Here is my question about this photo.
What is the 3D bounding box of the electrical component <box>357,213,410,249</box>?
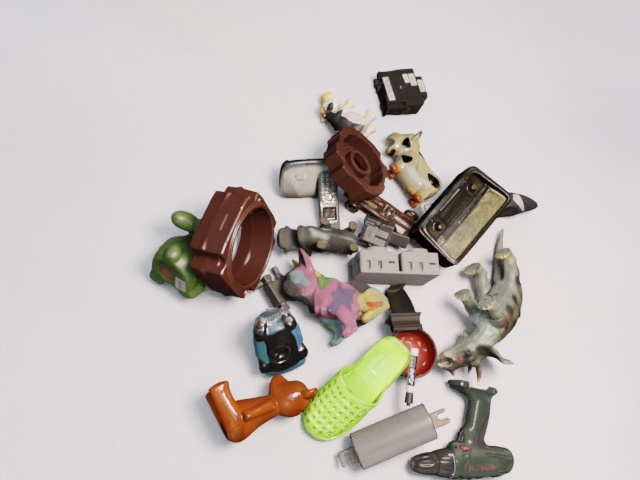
[{"bbox_3d":[0.150,-0.007,1.268,0.119,0.048,0.074,25,110,5],"label":"electrical component"}]

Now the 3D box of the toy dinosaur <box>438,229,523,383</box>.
[{"bbox_3d":[0.416,0.154,1.265,0.405,0.131,0.192,-46,119,-38],"label":"toy dinosaur"}]

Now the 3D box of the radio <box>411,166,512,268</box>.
[{"bbox_3d":[0.330,-0.057,1.271,0.131,0.073,0.229,43,76,1],"label":"radio"}]

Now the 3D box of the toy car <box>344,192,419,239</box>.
[{"bbox_3d":[0.151,-0.073,1.315,0.202,0.053,0.089,36,71,-1],"label":"toy car"}]

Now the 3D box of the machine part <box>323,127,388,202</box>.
[{"bbox_3d":[0.083,-0.174,1.250,0.179,0.056,0.179,26,50,-36],"label":"machine part"}]

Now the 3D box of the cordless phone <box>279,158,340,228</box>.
[{"bbox_3d":[-0.021,-0.098,1.274,0.147,0.089,0.184,-5,90,-15],"label":"cordless phone"}]

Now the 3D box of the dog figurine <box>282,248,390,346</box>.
[{"bbox_3d":[0.025,0.109,1.188,0.191,0.108,0.219,-32,82,-24],"label":"dog figurine"}]

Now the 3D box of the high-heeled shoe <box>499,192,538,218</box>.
[{"bbox_3d":[0.449,-0.040,1.361,0.249,0.086,0.145,0,75,-9],"label":"high-heeled shoe"}]

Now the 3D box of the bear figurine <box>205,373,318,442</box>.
[{"bbox_3d":[-0.115,0.317,1.083,0.196,0.120,0.132,-25,76,-21],"label":"bear figurine"}]

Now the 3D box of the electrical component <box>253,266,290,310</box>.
[{"bbox_3d":[-0.099,0.117,1.197,0.102,0.045,0.078,53,40,5],"label":"electrical component"}]

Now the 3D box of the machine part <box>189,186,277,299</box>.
[{"bbox_3d":[-0.173,0.007,1.123,0.087,0.201,0.201,13,67,18],"label":"machine part"}]

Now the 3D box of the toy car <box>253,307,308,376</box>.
[{"bbox_3d":[-0.096,0.200,1.131,0.109,0.161,0.103,-21,33,-12],"label":"toy car"}]

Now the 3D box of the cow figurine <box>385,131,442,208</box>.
[{"bbox_3d":[0.233,-0.191,1.357,0.127,0.085,0.195,-32,79,-15],"label":"cow figurine"}]

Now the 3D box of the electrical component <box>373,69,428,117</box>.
[{"bbox_3d":[0.220,-0.393,1.436,0.134,0.058,0.115,-8,76,-16],"label":"electrical component"}]

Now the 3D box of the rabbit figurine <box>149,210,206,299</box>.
[{"bbox_3d":[-0.279,0.008,1.144,0.121,0.158,0.170,20,47,16],"label":"rabbit figurine"}]

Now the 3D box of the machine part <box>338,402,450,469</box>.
[{"bbox_3d":[0.152,0.406,1.115,0.243,0.079,0.079,-22,77,-1],"label":"machine part"}]

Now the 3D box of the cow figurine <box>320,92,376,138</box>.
[{"bbox_3d":[0.052,-0.305,1.351,0.167,0.068,0.098,34,64,22],"label":"cow figurine"}]

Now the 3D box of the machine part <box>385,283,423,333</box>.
[{"bbox_3d":[0.182,0.154,1.216,0.084,0.039,0.139,-6,39,-1],"label":"machine part"}]

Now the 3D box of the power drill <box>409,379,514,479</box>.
[{"bbox_3d":[0.312,0.413,1.173,0.232,0.086,0.207,12,65,-9],"label":"power drill"}]

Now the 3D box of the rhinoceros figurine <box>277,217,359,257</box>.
[{"bbox_3d":[-0.003,-0.004,1.220,0.190,0.112,0.073,3,78,-18],"label":"rhinoceros figurine"}]
